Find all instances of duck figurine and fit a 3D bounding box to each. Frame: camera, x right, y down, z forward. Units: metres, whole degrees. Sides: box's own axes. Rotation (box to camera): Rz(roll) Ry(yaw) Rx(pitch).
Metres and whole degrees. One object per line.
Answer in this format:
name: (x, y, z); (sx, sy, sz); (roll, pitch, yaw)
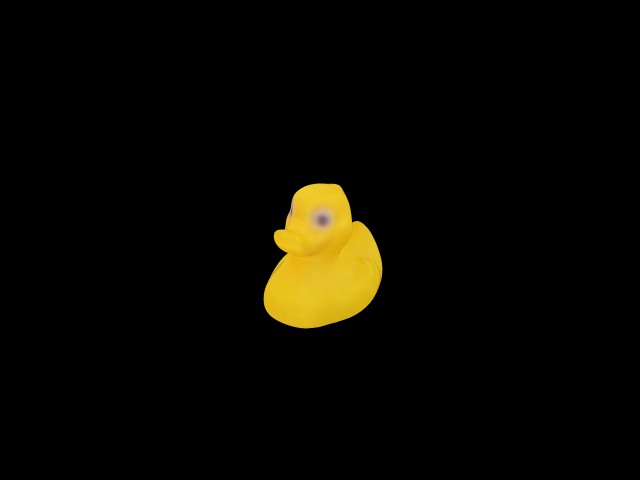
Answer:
duck figurine: (0.004, 0.001, 0.400); (0.077, 0.086, 0.105); (17, 29, 33)
